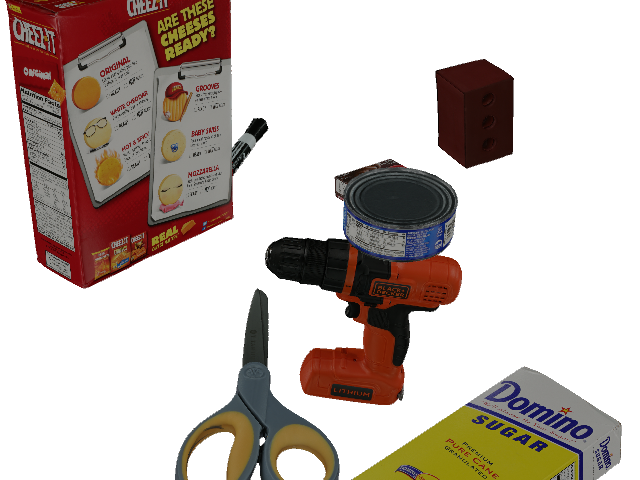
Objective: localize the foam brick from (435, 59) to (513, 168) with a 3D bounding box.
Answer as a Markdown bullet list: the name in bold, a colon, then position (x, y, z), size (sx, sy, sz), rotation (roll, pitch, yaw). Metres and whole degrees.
- **foam brick**: position (0.139, -0.115, 0.960), size (0.053, 0.078, 0.051), rotation (-18, 34, -16)

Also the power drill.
- **power drill**: position (0.029, 0.077, 1.036), size (0.184, 0.188, 0.057), rotation (9, 43, -3)

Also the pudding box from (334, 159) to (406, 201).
- **pudding box**: position (0.091, -0.079, 1.595), size (0.113, 0.039, 0.090), rotation (-22, 35, -30)

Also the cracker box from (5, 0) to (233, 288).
- **cracker box**: position (-0.147, -0.093, 0.819), size (0.072, 0.214, 0.163), rotation (22, 35, 35)

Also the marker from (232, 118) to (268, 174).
- **marker**: position (-0.088, -0.083, 1.086), size (0.020, 0.121, 0.020), rotation (22, -35, 16)

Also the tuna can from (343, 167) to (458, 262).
- **tuna can**: position (0.060, -0.020, 0.806), size (0.086, 0.034, 0.086), rotation (1, 34, -1)

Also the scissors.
- **scissors**: position (-0.022, 0.091, 0.625), size (0.096, 0.016, 0.201), rotation (11, 32, 11)

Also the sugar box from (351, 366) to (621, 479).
- **sugar box**: position (0.113, 0.159, 0.732), size (0.176, 0.048, 0.093), rotation (-30, 39, -26)
